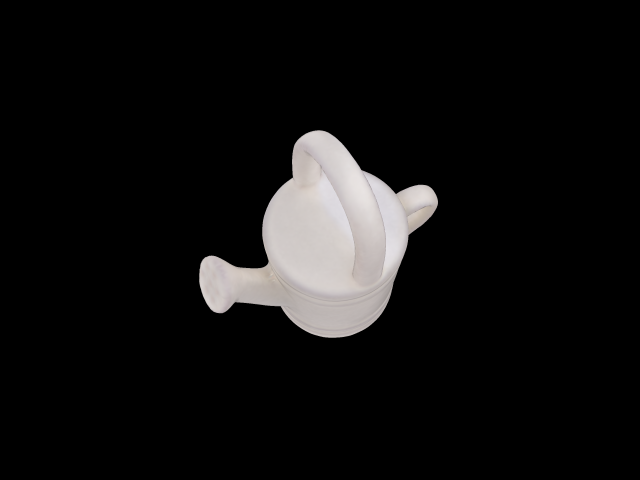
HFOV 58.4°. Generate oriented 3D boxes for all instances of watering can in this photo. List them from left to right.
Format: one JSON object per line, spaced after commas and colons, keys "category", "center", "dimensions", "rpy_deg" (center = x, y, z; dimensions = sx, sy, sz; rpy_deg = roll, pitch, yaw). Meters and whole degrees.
{"category": "watering can", "center": [0.005, 0.003, 0.399], "dimensions": [0.100, 0.194, 0.173], "rpy_deg": [39, 73, 15]}
